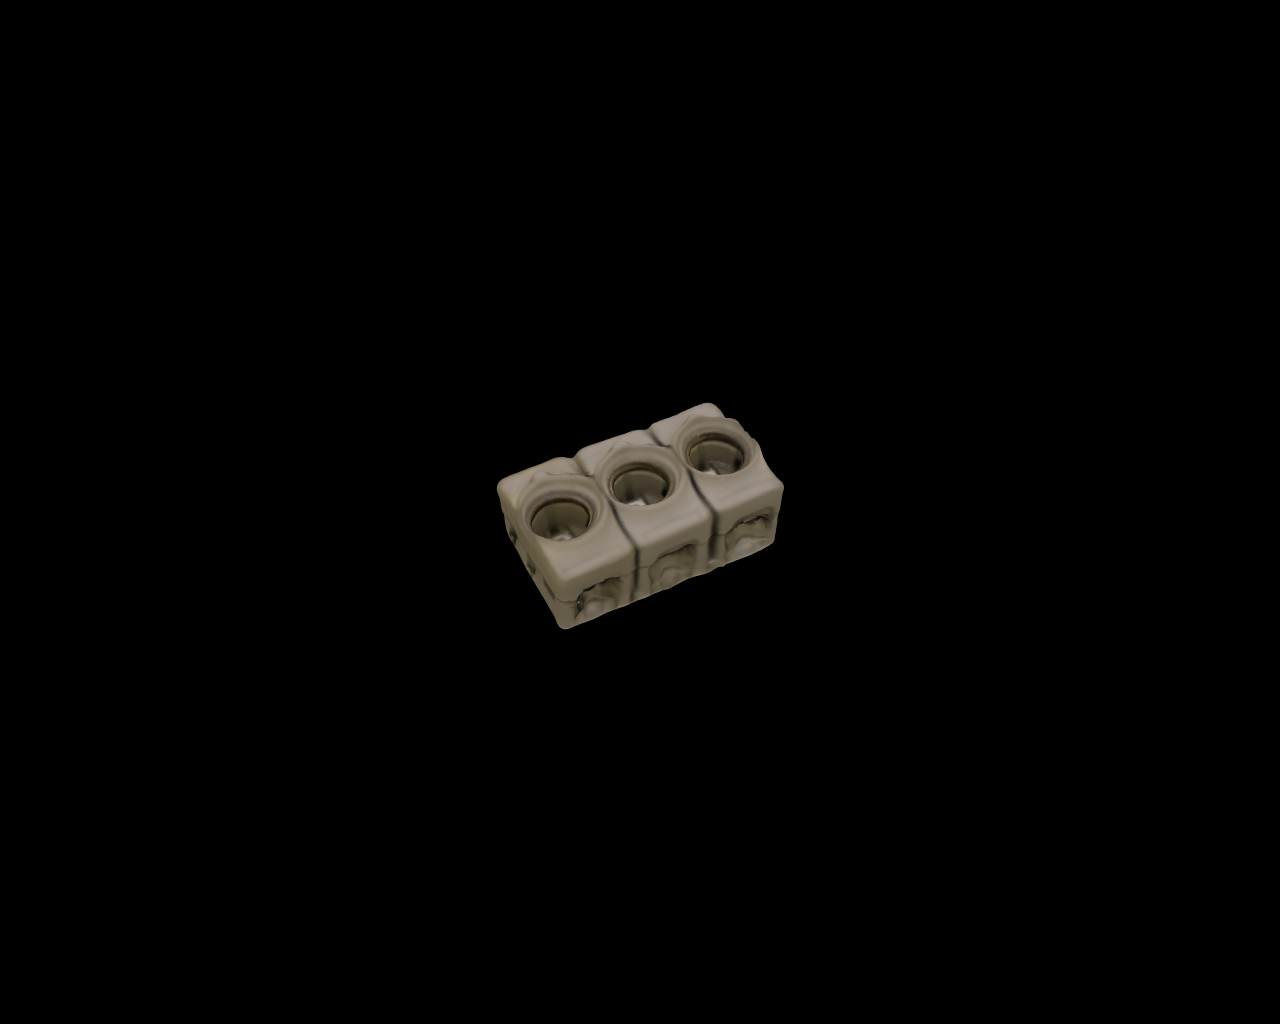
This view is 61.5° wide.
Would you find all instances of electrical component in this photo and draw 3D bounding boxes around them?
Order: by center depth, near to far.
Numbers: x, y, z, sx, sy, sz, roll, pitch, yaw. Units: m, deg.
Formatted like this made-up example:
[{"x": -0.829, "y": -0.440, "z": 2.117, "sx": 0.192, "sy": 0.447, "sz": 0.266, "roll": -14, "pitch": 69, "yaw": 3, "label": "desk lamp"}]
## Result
[{"x": 0.001, "y": -0.003, "z": 0.650, "sx": 0.150, "sy": 0.089, "sz": 0.061, "roll": -22, "pitch": -38, "yaw": -18, "label": "electrical component"}]
